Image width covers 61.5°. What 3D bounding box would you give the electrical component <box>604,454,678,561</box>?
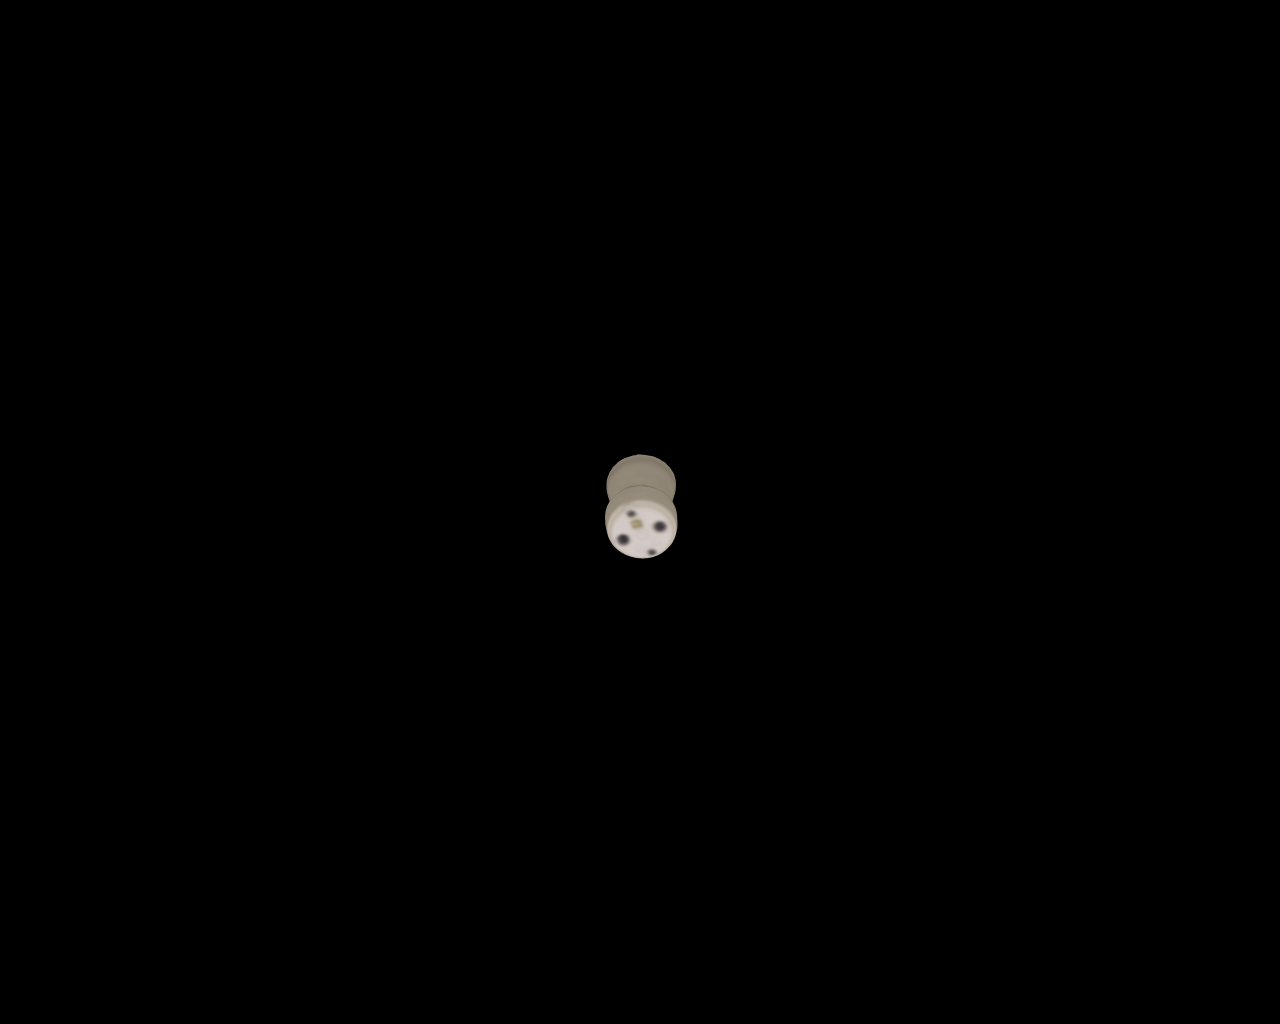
[{"bbox_3d":[0.001,-0.003,0.650,0.045,0.044,0.055,0,34,0],"label":"electrical component"}]
